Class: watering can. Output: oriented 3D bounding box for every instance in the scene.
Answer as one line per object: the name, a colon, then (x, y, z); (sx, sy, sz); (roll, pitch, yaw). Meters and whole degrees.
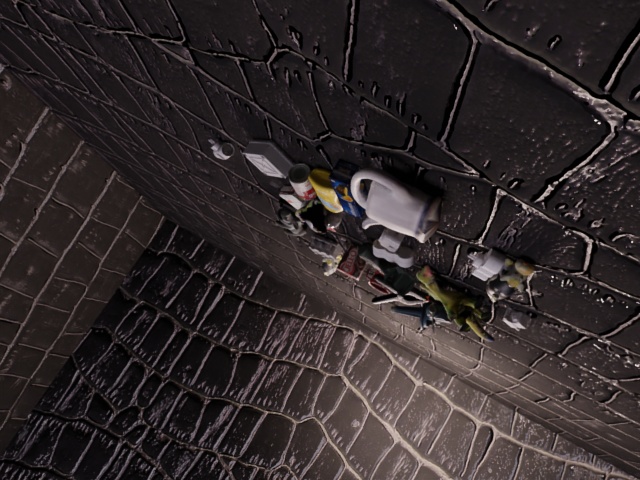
watering can: (0.181, -0.069, 1.246); (0.225, 0.105, 0.342); (26, 165, 16)

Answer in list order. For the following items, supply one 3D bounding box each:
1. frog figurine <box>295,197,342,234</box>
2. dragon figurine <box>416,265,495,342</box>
frog figurine: (0.005, -0.082, 1.621); (0.138, 0.122, 0.160); (14, -175, 14)
dragon figurine: (0.447, 0.211, 1.762); (0.246, 0.122, 0.403); (42, 176, 47)
